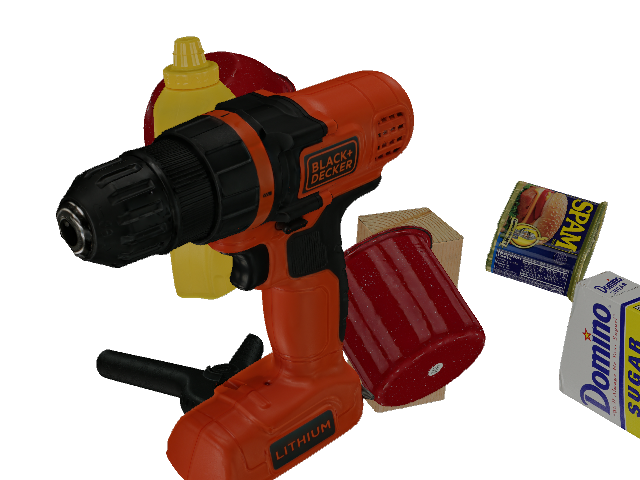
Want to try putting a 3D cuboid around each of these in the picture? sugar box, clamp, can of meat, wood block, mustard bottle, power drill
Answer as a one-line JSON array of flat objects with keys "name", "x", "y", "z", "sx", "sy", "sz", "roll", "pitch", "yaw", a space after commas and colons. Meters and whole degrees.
[{"name": "sugar box", "x": 0.244, "y": 0.097, "z": 0.720, "sx": 0.048, "sy": 0.093, "sz": 0.176, "roll": -16, "pitch": 30, "yaw": -38}, {"name": "clamp", "x": -0.080, "y": 0.125, "z": 0.935, "sx": 0.164, "sy": 0.036, "sz": 0.210, "roll": -7, "pitch": 17, "yaw": -36}, {"name": "can of meat", "x": 0.206, "y": -0.002, "z": 0.972, "sx": 0.084, "sy": 0.057, "sz": 0.102, "roll": 18, "pitch": 47, "yaw": 17}, {"name": "wood block", "x": 0.091, "y": 0.078, "z": 1.202, "sx": 0.090, "sy": 0.206, "sz": 0.090, "roll": -8, "pitch": 27, "yaw": -21}, {"name": "mustard bottle", "x": -0.089, "y": -0.059, "z": 0.812, "sx": 0.058, "sy": 0.192, "sz": 0.096, "roll": 3, "pitch": 24, "yaw": 19}, {"name": "power drill", "x": -0.033, "y": 0.026, "z": 0.486, "sx": 0.184, "sy": 0.188, "sz": 0.057, "roll": -24, "pitch": 41, "yaw": -38}]

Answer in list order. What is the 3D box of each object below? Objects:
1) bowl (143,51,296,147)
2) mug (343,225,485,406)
[{"name": "bowl", "x": -0.106, "y": -0.128, "z": 1.001, "sx": 0.162, "sy": 0.055, "sz": 0.162, "roll": -18, "pitch": 37, "yaw": 14}, {"name": "mug", "x": 0.041, "y": 0.057, "z": 0.676, "sx": 0.117, "sy": 0.081, "sz": 0.093, "roll": -33, "pitch": -27, "yaw": 3}]
